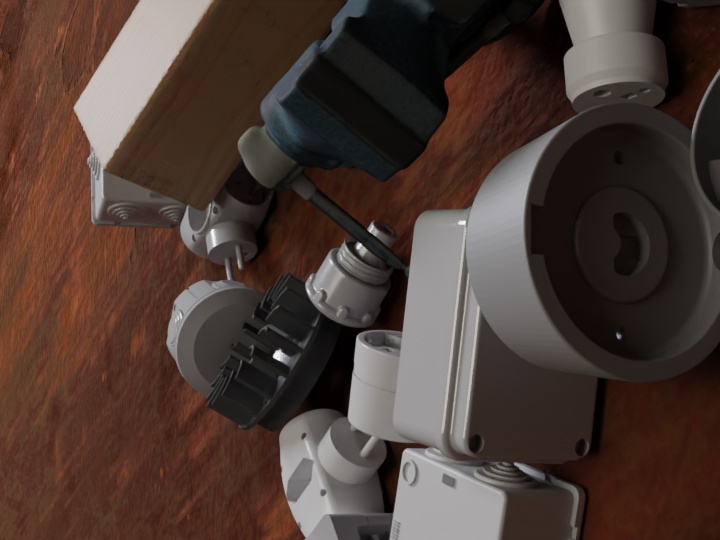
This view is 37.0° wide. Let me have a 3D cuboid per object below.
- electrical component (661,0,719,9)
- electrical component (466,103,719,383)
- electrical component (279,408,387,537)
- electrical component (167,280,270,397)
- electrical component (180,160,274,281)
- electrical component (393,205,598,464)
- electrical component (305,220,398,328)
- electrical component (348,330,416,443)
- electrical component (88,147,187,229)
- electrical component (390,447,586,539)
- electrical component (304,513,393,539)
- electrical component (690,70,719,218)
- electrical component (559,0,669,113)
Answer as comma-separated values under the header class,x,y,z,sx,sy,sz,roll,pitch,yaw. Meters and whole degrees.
class,x,y,z,sx,sy,sz,roll,pitch,yaw
electrical component,0.141,-0.160,0.430,0.061,0.062,0.096,14,95,58
electrical component,0.094,-0.008,0.436,0.060,0.108,0.108,-14,72,63
electrical component,-0.010,0.113,0.633,0.079,0.043,0.077,-58,39,34
electrical component,-0.094,0.046,0.750,0.051,0.080,0.080,29,108,62
electrical component,-0.098,-0.030,0.804,0.077,0.044,0.079,-44,49,45
electrical component,0.066,0.030,0.496,0.057,0.078,0.113,4,88,61
electrical component,0.000,0.000,0.642,0.062,0.048,0.048,-58,39,23
electrical component,0.022,0.063,0.585,0.055,0.055,0.047,27,110,57
electrical component,-0.174,-0.084,0.888,0.048,0.100,0.099,133,134,-61
electrical component,0.056,0.136,0.519,0.100,0.048,0.099,12,94,58
electrical component,0.005,0.216,0.572,0.089,0.062,0.150,-58,39,34
electrical component,0.170,-0.044,0.381,0.099,0.064,0.099,-33,46,41
electrical component,0.113,-0.101,0.479,0.045,0.045,0.055,-22,65,55
